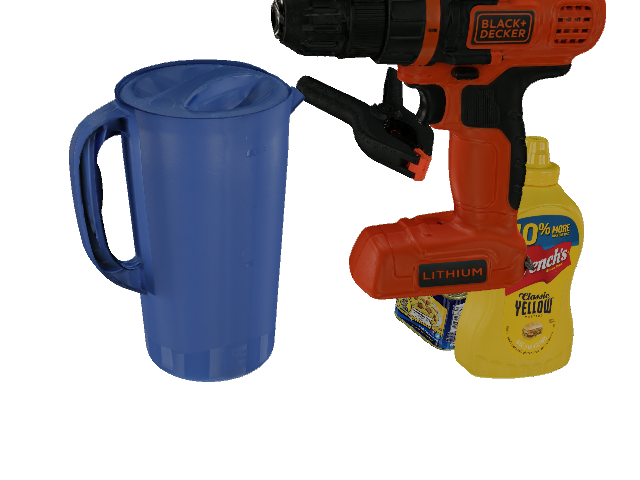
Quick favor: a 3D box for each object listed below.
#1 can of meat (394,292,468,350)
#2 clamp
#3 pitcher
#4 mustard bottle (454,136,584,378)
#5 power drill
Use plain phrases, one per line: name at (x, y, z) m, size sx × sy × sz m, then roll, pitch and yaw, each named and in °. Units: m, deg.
can of meat at (0.135, 0.068, 1.245) m, size 0.057 × 0.084 × 0.102 m, roll -19°, pitch 41°, yaw -33°
clamp at (0.050, -0.120, 1.059) m, size 0.120 × 0.039 × 0.171 m, roll -9°, pitch 41°, yaw -16°
pitcher at (-0.099, -0.011, 0.842) m, size 0.149 × 0.243 × 0.145 m, roll 8°, pitch 28°, yaw 11°
mustard bottle at (0.162, 0.012, 0.849) m, size 0.096 × 0.192 × 0.058 m, roll -3°, pitch 18°, yaw -17°
power drill at (0.060, -0.060, 0.597) m, size 0.184 × 0.188 × 0.057 m, roll -3°, pitch 30°, yaw -13°
